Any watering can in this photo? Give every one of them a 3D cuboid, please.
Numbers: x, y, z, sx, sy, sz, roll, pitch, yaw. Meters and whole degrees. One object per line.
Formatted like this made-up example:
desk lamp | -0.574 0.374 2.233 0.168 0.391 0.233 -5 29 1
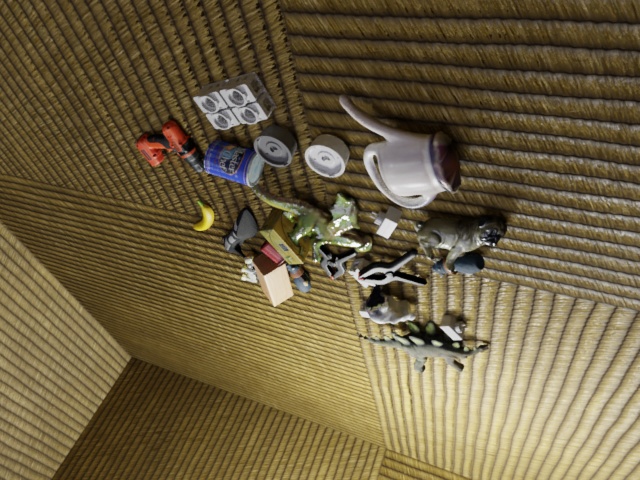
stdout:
watering can | 0.191 -0.200 1.175 0.224 0.106 0.341 -3 135 36

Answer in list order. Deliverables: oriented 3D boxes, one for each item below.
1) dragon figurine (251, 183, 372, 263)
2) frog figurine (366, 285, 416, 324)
dragon figurine | 0.005 -0.076 1.511 0.240 0.125 0.405 -29 121 32
frog figurine | 0.236 0.236 1.735 0.157 0.123 0.139 36 179 -30
